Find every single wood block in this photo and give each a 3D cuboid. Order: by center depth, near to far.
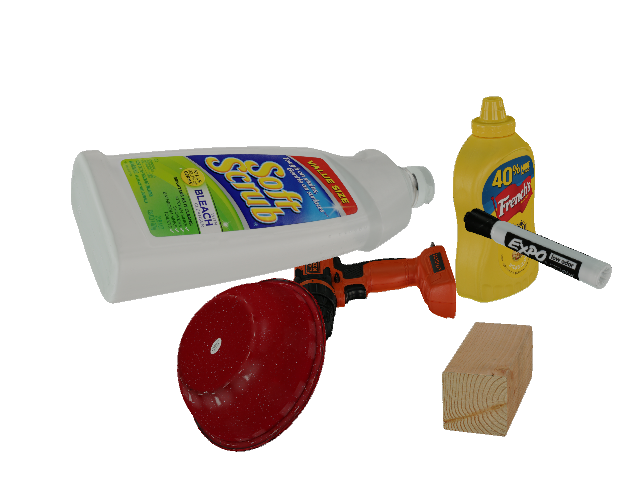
[{"bbox_3d":[0.245,0.196,1.544,0.091,0.090,0.205,3,17,20],"label":"wood block"}]

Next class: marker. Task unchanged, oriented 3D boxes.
[{"bbox_3d":[0.153,0.003,0.769,0.121,0.020,0.020,27,18,39],"label":"marker"}]

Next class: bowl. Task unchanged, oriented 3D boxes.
[{"bbox_3d":[-0.074,0.099,0.933,0.162,0.162,0.055,0,-23,43],"label":"bowl"}]

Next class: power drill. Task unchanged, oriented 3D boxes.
[{"bbox_3d":[0.059,0.058,1.233,0.187,0.057,0.184,-2,28,0],"label":"power drill"}]

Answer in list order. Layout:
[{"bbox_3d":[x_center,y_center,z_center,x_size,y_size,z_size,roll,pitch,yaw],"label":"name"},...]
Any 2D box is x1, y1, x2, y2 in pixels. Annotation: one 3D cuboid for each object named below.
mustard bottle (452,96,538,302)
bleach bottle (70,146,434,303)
[{"bbox_3d":[0.168,-0.043,1.027,0.096,0.191,0.058,-20,24,-36],"label":"mustard bottle"},{"bbox_3d":[-0.037,-0.027,0.742,0.250,0.102,0.068,-11,-31,-25],"label":"bleach bottle"}]
